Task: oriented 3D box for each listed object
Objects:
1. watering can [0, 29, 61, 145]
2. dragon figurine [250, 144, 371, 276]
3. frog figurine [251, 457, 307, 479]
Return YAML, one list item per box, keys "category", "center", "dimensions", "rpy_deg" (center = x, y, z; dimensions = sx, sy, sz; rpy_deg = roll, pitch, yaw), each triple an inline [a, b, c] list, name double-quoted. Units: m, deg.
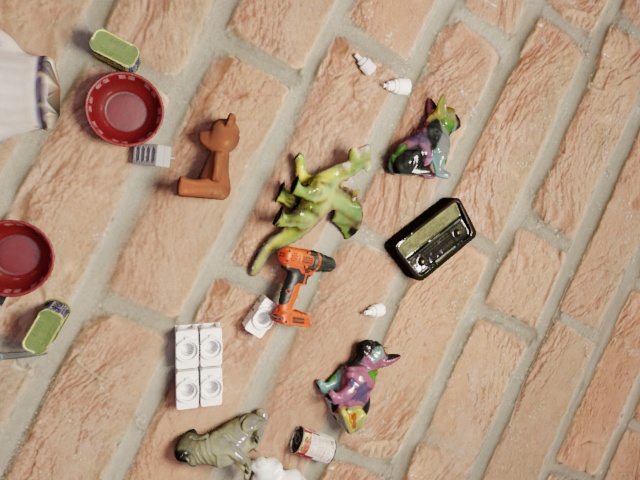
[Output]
- category: "watering can"
  center: [-0.647, -0.259, 1.037]
  dimensions: [0.224, 0.104, 0.346]
  rpy_deg: [1, 94, -19]
- category: "dragon figurine"
  center: [0.004, -0.064, 1.277]
  dimensions: [0.241, 0.124, 0.406]
  rpy_deg: [20, 105, -25]
- category: "frog figurine"
  center: [-0.105, 0.610, 1.281]
  dimensions: [0.137, 0.125, 0.157]
  rpy_deg: [-20, 114, 5]
